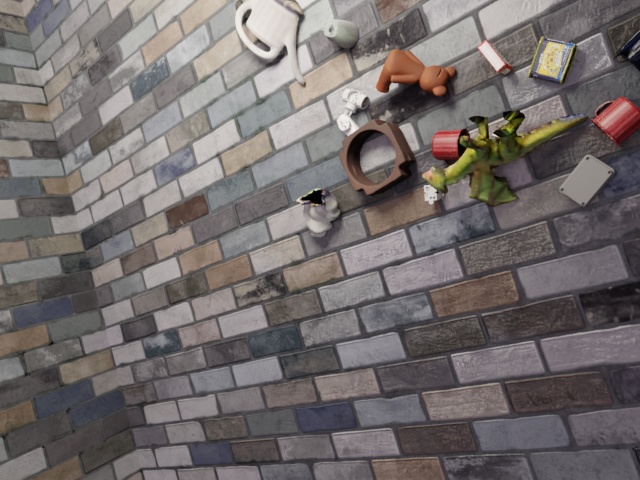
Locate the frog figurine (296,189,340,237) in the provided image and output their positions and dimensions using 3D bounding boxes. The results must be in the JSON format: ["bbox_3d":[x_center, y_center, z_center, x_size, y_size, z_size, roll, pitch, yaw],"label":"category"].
[{"bbox_3d":[0.005,-0.087,1.720,0.137,0.125,0.156,-2,131,27],"label":"frog figurine"}]

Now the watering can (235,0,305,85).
[{"bbox_3d":[-0.134,-0.705,1.742,0.349,0.105,0.221,41,114,8],"label":"watering can"}]

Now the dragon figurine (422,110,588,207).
[{"bbox_3d":[0.477,-0.201,1.353,0.410,0.125,0.237,-4,125,8],"label":"dragon figurine"}]
